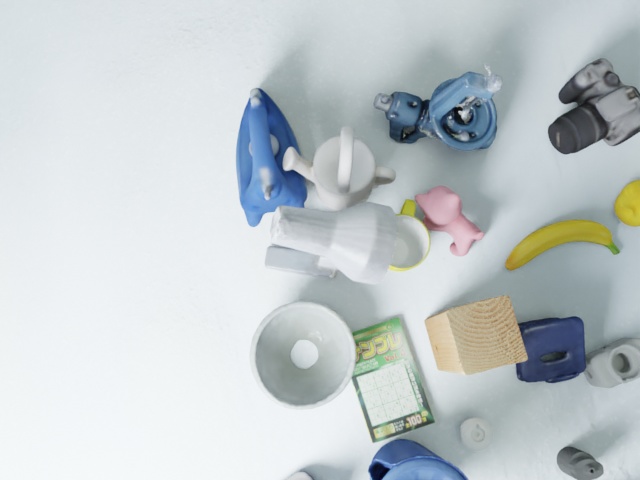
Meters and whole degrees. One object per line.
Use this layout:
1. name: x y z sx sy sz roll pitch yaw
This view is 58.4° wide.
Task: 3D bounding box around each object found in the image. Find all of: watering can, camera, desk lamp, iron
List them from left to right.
1. iron: -0.094 -0.160 0.948 0.118 0.141 0.258 -10 79 0
2. desk lamp: 0.008 0.003 0.878 0.203 0.213 0.118 8 79 3
3. watering can: 0.031 -0.113 0.909 0.173 0.194 0.101 -15 79 -1
4. camera: 0.454 -0.217 0.967 0.137 0.101 0.143 -28 80 -4

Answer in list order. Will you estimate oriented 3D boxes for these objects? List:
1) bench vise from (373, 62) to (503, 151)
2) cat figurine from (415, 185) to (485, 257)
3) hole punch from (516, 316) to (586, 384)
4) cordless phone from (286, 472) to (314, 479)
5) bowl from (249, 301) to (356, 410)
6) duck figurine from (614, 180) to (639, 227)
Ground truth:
1. bench vise: 0.194 -0.203 0.910 0.207 0.220 0.121 -7 79 0
2. cat figurine: 0.213 -0.039 0.930 0.127 0.118 0.067 41 83 8
3. hole punch: 0.362 0.174 0.900 0.108 0.091 0.101 -11 79 -1
4. cordless phone: -0.054 0.419 0.815 0.147 0.185 0.094 -41 81 -6
5. bowl: -0.025 0.183 0.915 0.167 0.075 0.167 0 79 1
6. duck figurine: 0.547 -0.070 0.945 0.104 0.086 0.077 -32 80 -4
